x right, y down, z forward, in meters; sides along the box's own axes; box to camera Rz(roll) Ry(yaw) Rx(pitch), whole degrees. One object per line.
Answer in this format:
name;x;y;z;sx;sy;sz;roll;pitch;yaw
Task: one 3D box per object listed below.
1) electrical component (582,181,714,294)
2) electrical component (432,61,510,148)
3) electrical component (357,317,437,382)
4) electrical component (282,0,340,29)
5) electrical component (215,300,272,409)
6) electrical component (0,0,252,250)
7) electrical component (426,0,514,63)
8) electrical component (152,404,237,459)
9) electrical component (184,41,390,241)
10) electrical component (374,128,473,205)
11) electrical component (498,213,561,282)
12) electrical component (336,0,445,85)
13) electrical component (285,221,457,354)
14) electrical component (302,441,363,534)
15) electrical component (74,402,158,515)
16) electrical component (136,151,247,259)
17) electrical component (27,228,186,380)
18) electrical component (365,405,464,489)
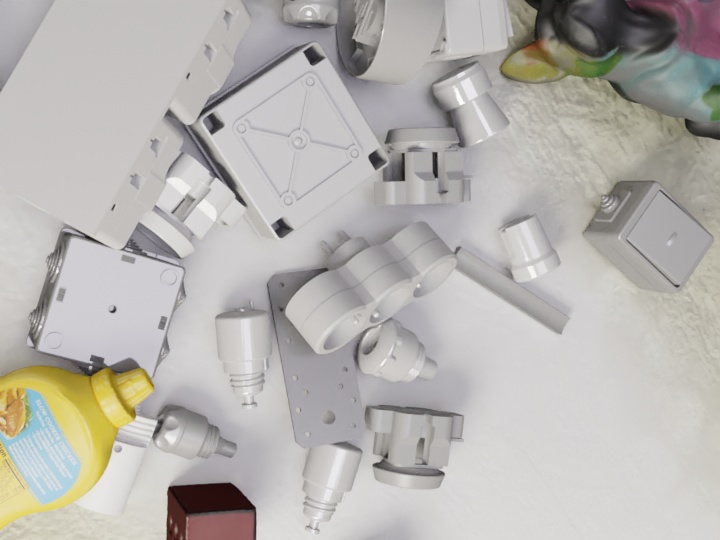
electrical component;0.241;-0.032;0.904;0.096;0.061;0.061;40;80;-19
electrical component;0.086;-0.130;0.846;0.045;0.045;0.055;-32;104;-16
electrical component;0.032;0.068;0.841;0.062;0.048;0.048;28;84;-27
electrical component;-0.035;-0.212;0.794;0.043;0.043;0.062;2;92;-21
electrical component;-0.085;0.063;0.798;0.040;0.040;0.078;-6;96;-20
electrical component;-0.164;-0.120;0.717;0.105;0.060;0.186;27;84;13
electrical component;0.076;-0.211;0.826;0.061;0.062;0.096;-10;98;-20
electrical component;-0.120;0.123;0.792;0.061;0.035;0.035;25;85;-23
electrical component;-0.053;-0.094;0.789;0.109;0.056;0.108;-37;107;-14
electrical component;0.048;-0.080;0.828;0.078;0.058;0.057;-4;96;-30
electrical component;0.137;-0.019;0.877;0.040;0.040;0.046;-26;97;-17
electrical component;0.016;-0.187;0.787;0.064;0.099;0.099;12;90;-28
electrical component;0.000;0.000;0.814;0.138;0.052;0.073;-29;67;-28
electrical component;-0.026;0.163;0.828;0.040;0.040;0.078;18;88;-21
electrical component;-0.175;0.128;0.766;0.043;0.043;0.081;22;86;-21
electrical component;-0.129;-0.045;0.764;0.078;0.058;0.057;41;77;-20
electrical component;-0.177;0.025;0.755;0.100;0.048;0.099;17;88;-21
electrical component;0.040;0.138;0.843;0.078;0.058;0.057;7;89;-21
